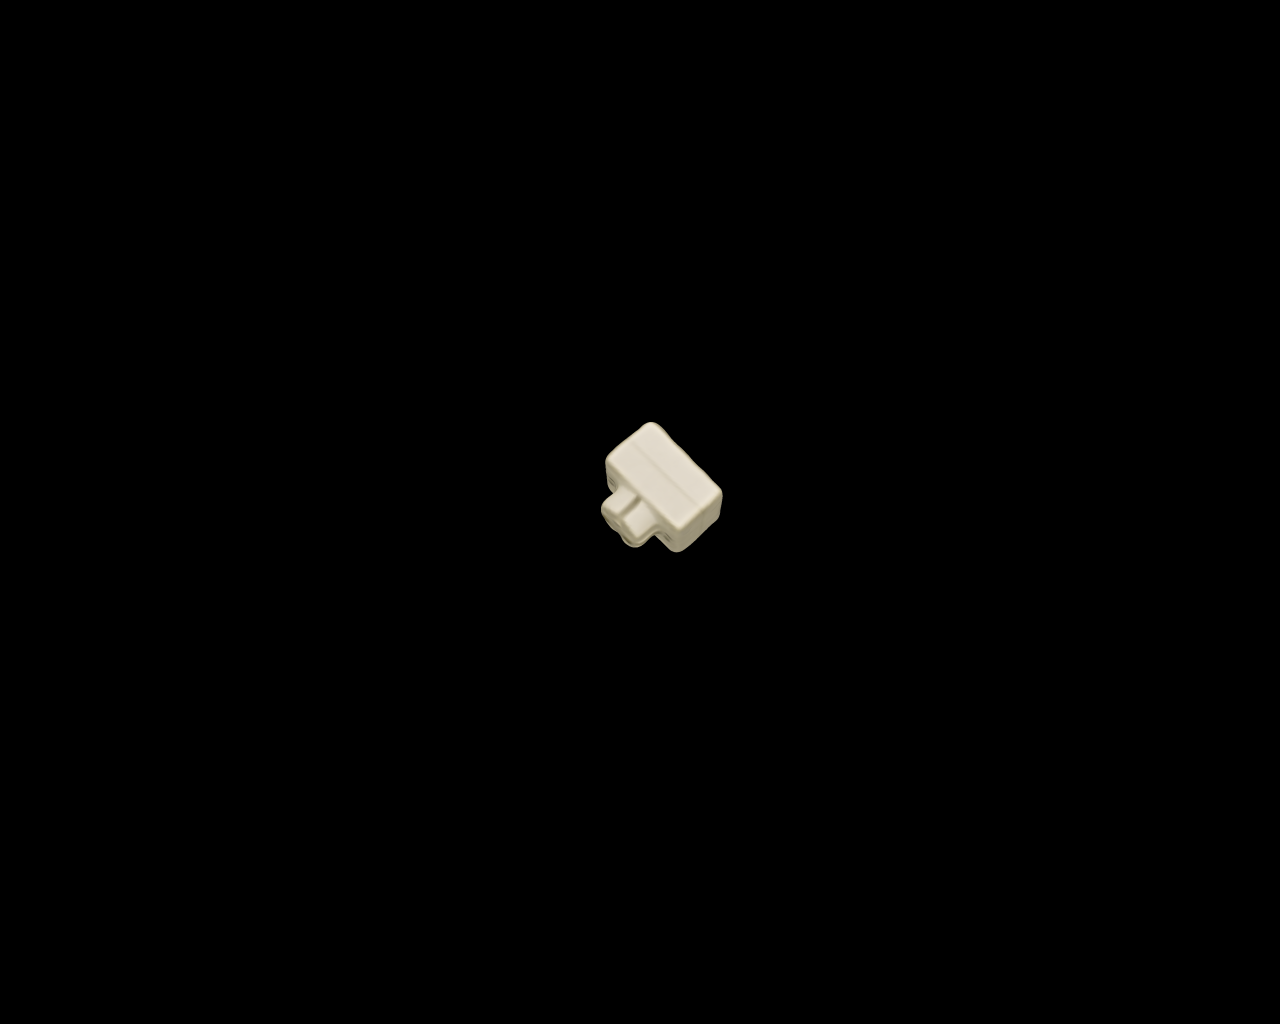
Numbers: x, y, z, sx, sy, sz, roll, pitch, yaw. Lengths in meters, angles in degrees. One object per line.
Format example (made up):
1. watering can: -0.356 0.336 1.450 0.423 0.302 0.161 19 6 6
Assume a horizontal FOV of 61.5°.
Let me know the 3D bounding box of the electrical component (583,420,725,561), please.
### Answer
1. electrical component: 0.001 -0.003 0.650 0.077 0.066 0.047 -41 -15 -14
